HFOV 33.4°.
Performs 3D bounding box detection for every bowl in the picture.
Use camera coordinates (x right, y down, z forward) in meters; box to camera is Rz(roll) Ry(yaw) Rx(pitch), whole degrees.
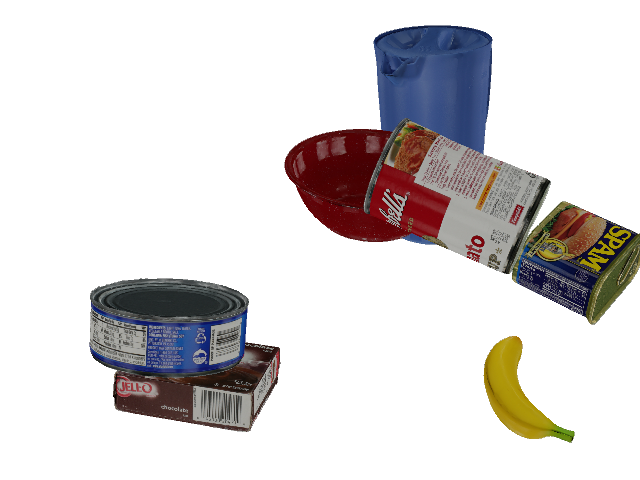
[{"bbox_3d":[0.047,-0.044,0.972,0.162,0.055,0.162,2,30,-1],"label":"bowl"}]

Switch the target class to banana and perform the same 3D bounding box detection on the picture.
[{"bbox_3d":[0.214,0.163,1.179,0.069,0.037,0.198,11,26,-14],"label":"banana"}]

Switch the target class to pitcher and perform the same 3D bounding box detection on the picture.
[{"bbox_3d":[0.139,-0.127,1.255,0.149,0.243,0.145,-4,26,-2],"label":"pitcher"}]

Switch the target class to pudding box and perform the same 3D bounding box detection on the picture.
[{"bbox_3d":[-0.097,0.110,0.854,0.113,0.039,0.090,9,20,9],"label":"pudding box"}]

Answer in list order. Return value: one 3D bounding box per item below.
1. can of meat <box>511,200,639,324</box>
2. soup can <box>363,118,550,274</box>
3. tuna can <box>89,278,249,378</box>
[{"bbox_3d":[0.235,0.017,0.972,0.084,0.057,0.101,28,48,28],"label":"can of meat"},{"bbox_3d":[0.088,-0.028,0.688,0.102,0.068,0.068,25,5,12],"label":"soup can"},{"bbox_3d":[-0.083,0.047,0.583,0.086,0.034,0.086,4,11,-1],"label":"tuna can"}]
